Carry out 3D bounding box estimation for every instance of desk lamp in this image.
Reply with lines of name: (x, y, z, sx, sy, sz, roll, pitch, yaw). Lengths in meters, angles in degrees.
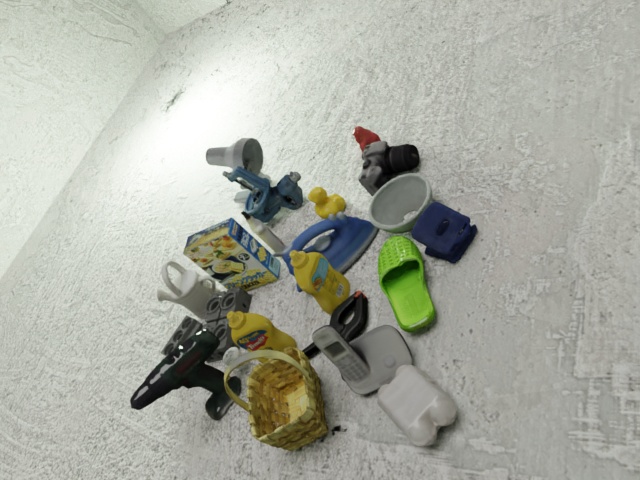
desk lamp: (-0.247, -0.221, 1.800, 0.202, 0.214, 0.118, -6, 51, 38)

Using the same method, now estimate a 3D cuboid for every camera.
camera: (0.179, -0.202, 1.491, 0.136, 0.101, 0.143, -6, 51, 38)

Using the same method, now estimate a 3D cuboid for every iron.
iron: (0.013, 0.005, 1.410, 0.258, 0.142, 0.118, -39, 38, 5)

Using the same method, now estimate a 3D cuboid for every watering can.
watering can: (-0.375, 0.135, 1.592, 0.173, 0.195, 0.100, -39, 38, 6)

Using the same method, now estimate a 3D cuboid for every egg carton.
egg carton: (0.175, 0.298, 1.043, 0.107, 0.070, 0.149, -47, 37, -4)

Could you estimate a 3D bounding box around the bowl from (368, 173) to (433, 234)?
bowl: (0.203, -0.075, 1.369, 0.167, 0.075, 0.167, -24, 41, 24)

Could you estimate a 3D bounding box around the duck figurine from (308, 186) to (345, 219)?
duck figurine: (0.012, -0.111, 1.567, 0.104, 0.086, 0.077, 4, 58, 44)

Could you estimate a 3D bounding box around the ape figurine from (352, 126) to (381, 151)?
ape figurine: (0.125, -0.289, 1.629, 0.076, 0.092, 0.078, -9, 49, 37)

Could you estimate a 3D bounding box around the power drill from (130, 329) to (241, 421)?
power drill: (-0.291, 0.329, 1.319, 0.075, 0.209, 0.230, 22, 71, 50)

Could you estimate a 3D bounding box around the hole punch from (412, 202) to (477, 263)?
hole punch: (0.270, -0.019, 1.243, 0.100, 0.091, 0.109, 19, 69, 49)

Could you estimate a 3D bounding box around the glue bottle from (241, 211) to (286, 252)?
glue bottle: (-0.159, -0.024, 1.566, 0.037, 0.174, 0.078, -45, 37, -2)

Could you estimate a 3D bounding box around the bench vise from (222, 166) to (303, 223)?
bench vise: (-0.165, -0.161, 1.663, 0.207, 0.220, 0.121, -39, 38, 6)

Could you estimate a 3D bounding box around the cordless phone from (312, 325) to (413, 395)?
cordless phone: (0.082, 0.210, 1.116, 0.147, 0.186, 0.094, -34, 38, 12)
